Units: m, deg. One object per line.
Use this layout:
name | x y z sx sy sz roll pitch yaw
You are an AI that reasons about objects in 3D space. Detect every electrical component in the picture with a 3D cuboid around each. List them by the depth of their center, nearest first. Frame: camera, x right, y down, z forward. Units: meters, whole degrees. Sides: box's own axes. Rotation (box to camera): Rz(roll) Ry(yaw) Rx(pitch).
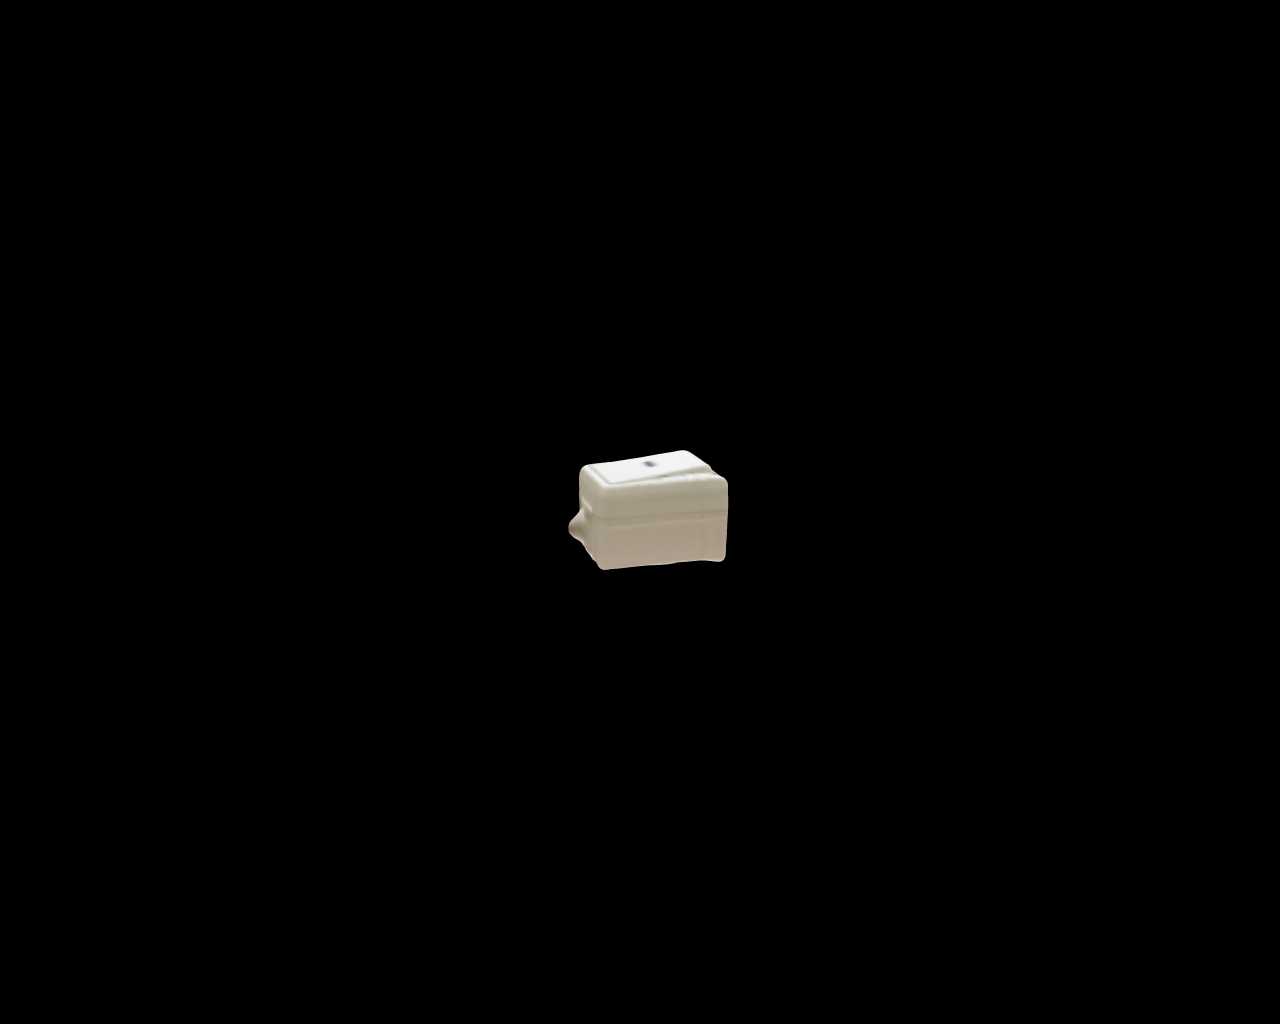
electrical component | 0.001 -0.003 0.650 0.096 0.061 0.062 -4 16 -14
